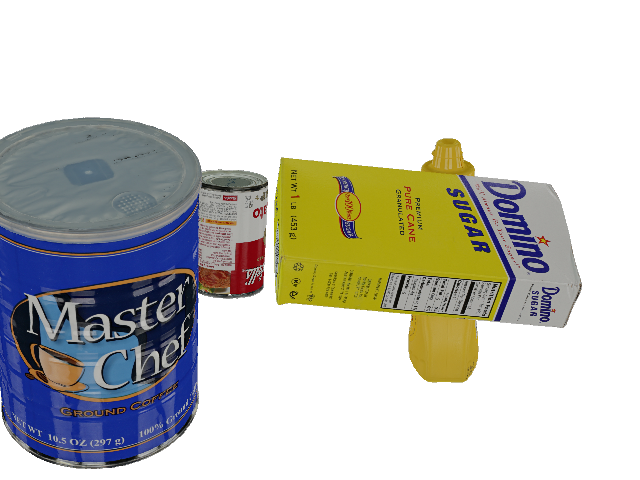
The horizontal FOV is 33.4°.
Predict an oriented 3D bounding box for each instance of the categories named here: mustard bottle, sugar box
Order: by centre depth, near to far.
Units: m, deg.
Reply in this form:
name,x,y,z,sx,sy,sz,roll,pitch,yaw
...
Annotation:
name,x,y,z,sx,sy,sz,roll,pitch,yaw
sugar box,0.061,0.000,0.644,0.176,0.048,0.093,3,44,-5
mustard bottle,0.100,0.011,0.851,0.058,0.192,0.096,1,26,5

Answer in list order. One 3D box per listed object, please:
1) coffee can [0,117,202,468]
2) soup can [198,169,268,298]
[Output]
name,x,y,z,sx,sy,sz,roll,pitch,yaw
coffee can,-0.110,0.025,0.522,0.103,0.140,0.103,3,34,-2
soup can,-0.083,-0.007,0.959,0.068,0.102,0.068,4,17,-1
